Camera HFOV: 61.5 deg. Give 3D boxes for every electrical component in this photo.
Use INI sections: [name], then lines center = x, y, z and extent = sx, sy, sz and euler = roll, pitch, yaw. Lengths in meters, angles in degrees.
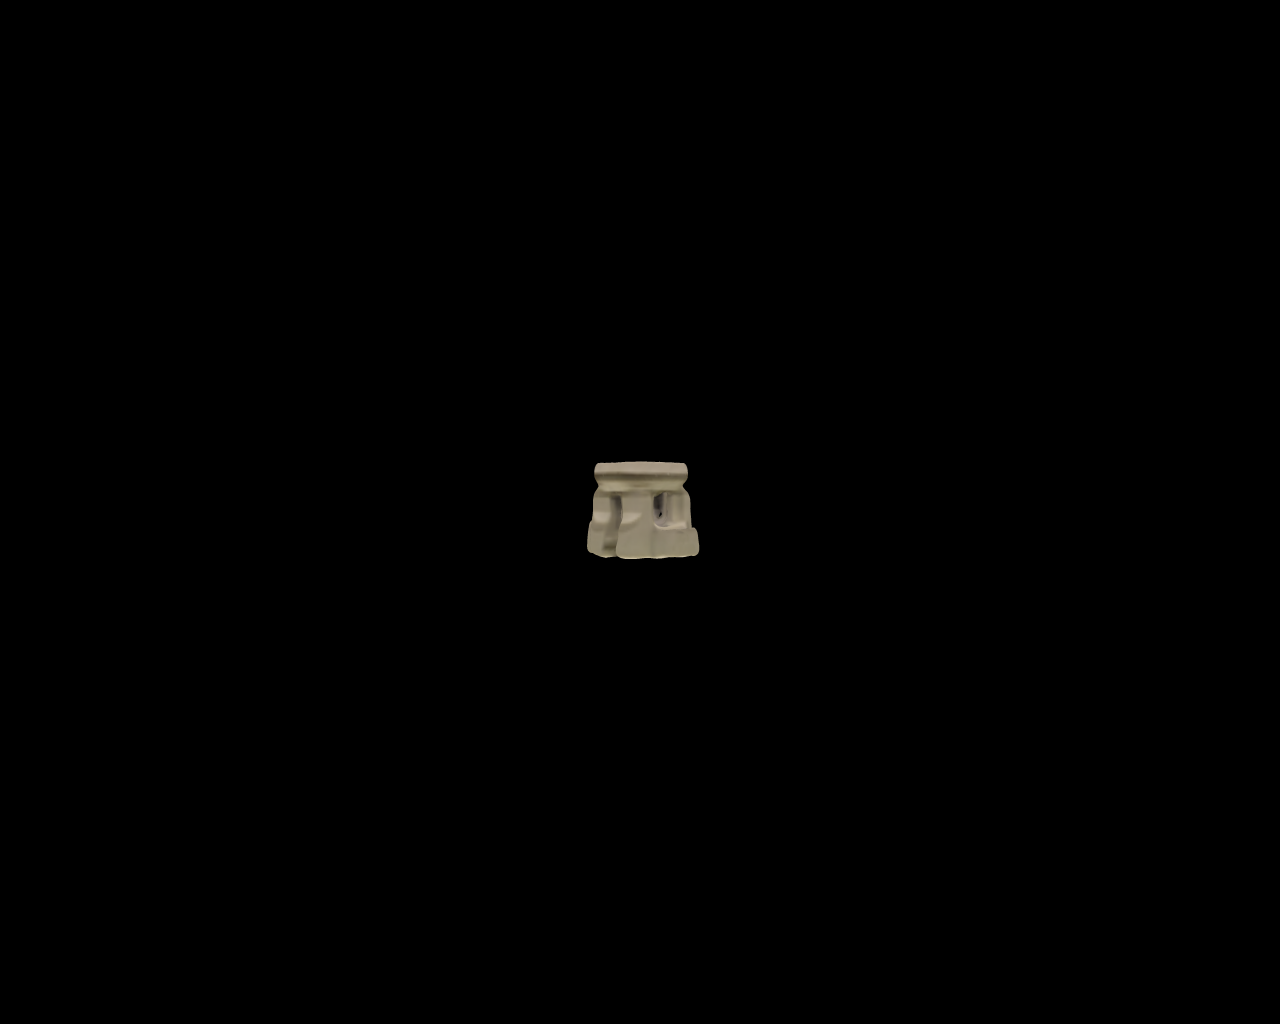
[electrical component]
center = 0.001, -0.003, 0.650
extent = 0.058, 0.057, 0.078
euler = -2, 3, -43
